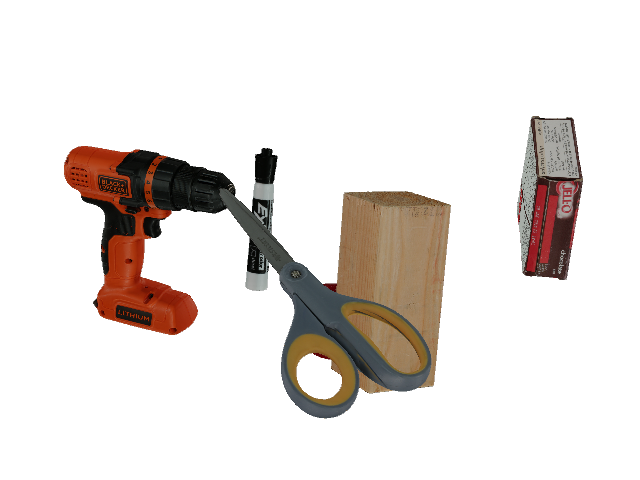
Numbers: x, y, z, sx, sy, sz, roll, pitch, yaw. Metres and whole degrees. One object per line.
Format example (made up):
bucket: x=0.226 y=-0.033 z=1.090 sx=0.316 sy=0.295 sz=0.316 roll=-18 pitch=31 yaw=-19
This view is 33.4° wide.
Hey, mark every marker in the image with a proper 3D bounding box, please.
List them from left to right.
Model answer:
marker: x=-0.050 y=-0.018 z=0.902 sx=0.020 sy=0.121 sz=0.020 roll=5 pitch=13 yaw=-1

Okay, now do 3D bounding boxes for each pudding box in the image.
pudding box: x=0.182 y=-0.036 z=0.849 sx=0.039 sy=0.090 sz=0.113 roll=5 pitch=32 yaw=4

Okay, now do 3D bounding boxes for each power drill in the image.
power drill: x=-0.167 y=0.000 z=1.078 sx=0.185 sy=0.188 sz=0.057 roll=12 pitch=29 yaw=22

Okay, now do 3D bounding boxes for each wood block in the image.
wood block: x=0.076 y=0.054 z=1.187 sx=0.090 sy=0.206 sz=0.091 roll=-2 pitch=14 yaw=-28

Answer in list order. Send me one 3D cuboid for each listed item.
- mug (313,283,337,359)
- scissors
mug: x=0.033 y=0.118 z=1.487 sx=0.117 sy=0.081 sz=0.093 roll=17 pitch=24 yaw=29
scissors: x=-0.023 y=0.039 z=0.659 sx=0.202 sy=0.016 sz=0.096 roll=33 pitch=55 yaw=27
